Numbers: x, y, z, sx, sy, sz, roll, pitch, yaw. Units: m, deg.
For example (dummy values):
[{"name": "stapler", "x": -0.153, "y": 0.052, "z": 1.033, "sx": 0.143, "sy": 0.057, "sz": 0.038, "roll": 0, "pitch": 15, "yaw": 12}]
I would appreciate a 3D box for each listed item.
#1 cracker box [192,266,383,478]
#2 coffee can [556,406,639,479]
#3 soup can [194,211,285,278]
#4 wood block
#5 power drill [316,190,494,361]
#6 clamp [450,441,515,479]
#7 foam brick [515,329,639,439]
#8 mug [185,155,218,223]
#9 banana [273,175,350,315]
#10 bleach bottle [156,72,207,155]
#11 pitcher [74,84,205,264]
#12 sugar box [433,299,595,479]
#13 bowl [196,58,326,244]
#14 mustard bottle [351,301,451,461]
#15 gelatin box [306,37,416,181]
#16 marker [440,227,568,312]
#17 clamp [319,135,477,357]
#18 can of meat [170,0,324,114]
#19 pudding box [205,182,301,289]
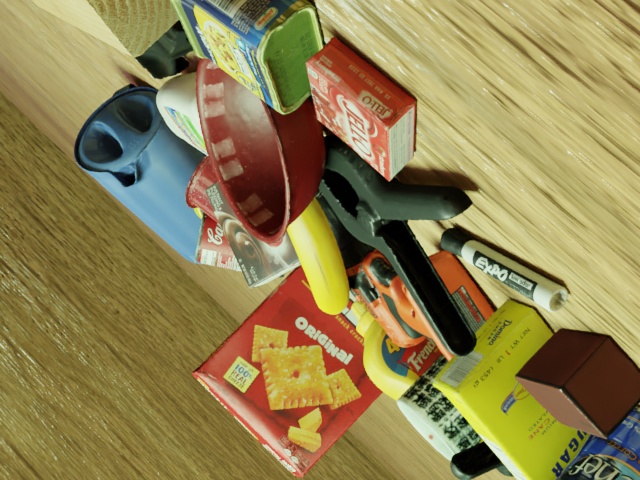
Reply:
[{"name": "cracker box", "x": -0.008, "y": 0.127, "z": 1.173, "sx": 0.164, "sy": 0.213, "sz": 0.072, "roll": 45, "pitch": 168, "yaw": -2}, {"name": "coffee can", "x": 0.221, "y": 0.208, "z": 0.798, "sx": 0.103, "sy": 0.140, "sz": 0.103, "roll": 44, "pitch": 169, "yaw": 10}, {"name": "soup can", "x": -0.084, "y": 0.001, "z": 1.195, "sx": 0.102, "sy": 0.068, "sz": 0.068, "roll": 11, "pitch": 170, "yaw": -4}, {"name": "wood block", "x": -0.179, "y": -0.223, "z": 0.832, "sx": 0.206, "sy": 0.090, "sz": 0.090, "roll": 32, "pitch": 164, "yaw": 50}, {"name": "power drill", "x": 0.071, "y": 0.034, "z": 0.954, "sx": 0.184, "sy": 0.057, "sz": 0.188, "roll": 52, "pitch": 170, "yaw": -20}, {"name": "clamp", "x": 0.189, "y": 0.171, "z": 0.965, "sx": 0.039, "sy": 0.120, "sz": 0.171, "roll": 53, "pitch": -164, "yaw": 25}, {"name": "foam brick", "x": 0.188, "y": 0.102, "z": 0.767, "sx": 0.053, "sy": 0.051, "sz": 0.078, "roll": 46, "pitch": 170, "yaw": -10}, {"name": "mug", "x": -0.080, "y": -0.057, "z": 1.123, "sx": 0.081, "sy": 0.093, "sz": 0.117, "roll": 37, "pitch": 139, "yaw": 16}, {"name": "banana", "x": -0.003, "y": 0.009, "z": 0.951, "sx": 0.070, "sy": 0.037, "sz": 0.198, "roll": -114, "pitch": 2, "yaw": -51}, {"name": "bleach bottle", "x": -0.105, "y": -0.116, "z": 1.039, "sx": 0.102, "sy": 0.068, "sz": 0.251, "roll": 50, "pitch": 171, "yaw": -18}, {"name": "pitcher", "x": -0.196, "y": -0.082, "z": 1.385, "sx": 0.145, "sy": 0.149, "sz": 0.242, "roll": 16, "pitch": 156, "yaw": 38}, {"name": "sugar box", "x": 0.177, "y": 0.142, "z": 0.850, "sx": 0.176, "sy": 0.093, "sz": 0.048, "roll": 48, "pitch": 170, "yaw": -20}, {"name": "bowl", "x": -0.041, "y": -0.081, "z": 0.846, "sx": 0.162, "sy": 0.055, "sz": 0.162, "roll": 49, "pitch": 149, "yaw": 42}, {"name": "mustard bottle", "x": 0.101, "y": 0.127, "z": 1.076, "sx": 0.192, "sy": 0.096, "sz": 0.058, "roll": 44, "pitch": 145, "yaw": 24}, {"name": "gelatin box", "x": 0.028, "y": -0.087, "z": 0.718, "sx": 0.073, "sy": 0.030, "sz": 0.089, "roll": 42, "pitch": 169, "yaw": 16}, {"name": "marker", "x": 0.128, "y": 0.019, "z": 0.767, "sx": 0.121, "sy": 0.020, "sz": 0.020, "roll": 34, "pitch": 165, "yaw": 49}, {"name": "clamp", "x": 0.051, "y": -0.026, "z": 0.811, "sx": 0.210, "sy": 0.036, "sz": 0.164, "roll": 48, "pitch": 157, "yaw": 33}, {"name": "can of meat", "x": -0.045, "y": -0.142, "z": 0.722, "sx": 0.084, "sy": 0.057, "sz": 0.102, "roll": 39, "pitch": 169, "yaw": 21}, {"name": "pudding box", "x": -0.052, "y": -0.022, "z": 1.043, "sx": 0.090, "sy": 0.039, "sz": 0.113, "roll": -29, "pitch": 86, "yaw": 37}]
